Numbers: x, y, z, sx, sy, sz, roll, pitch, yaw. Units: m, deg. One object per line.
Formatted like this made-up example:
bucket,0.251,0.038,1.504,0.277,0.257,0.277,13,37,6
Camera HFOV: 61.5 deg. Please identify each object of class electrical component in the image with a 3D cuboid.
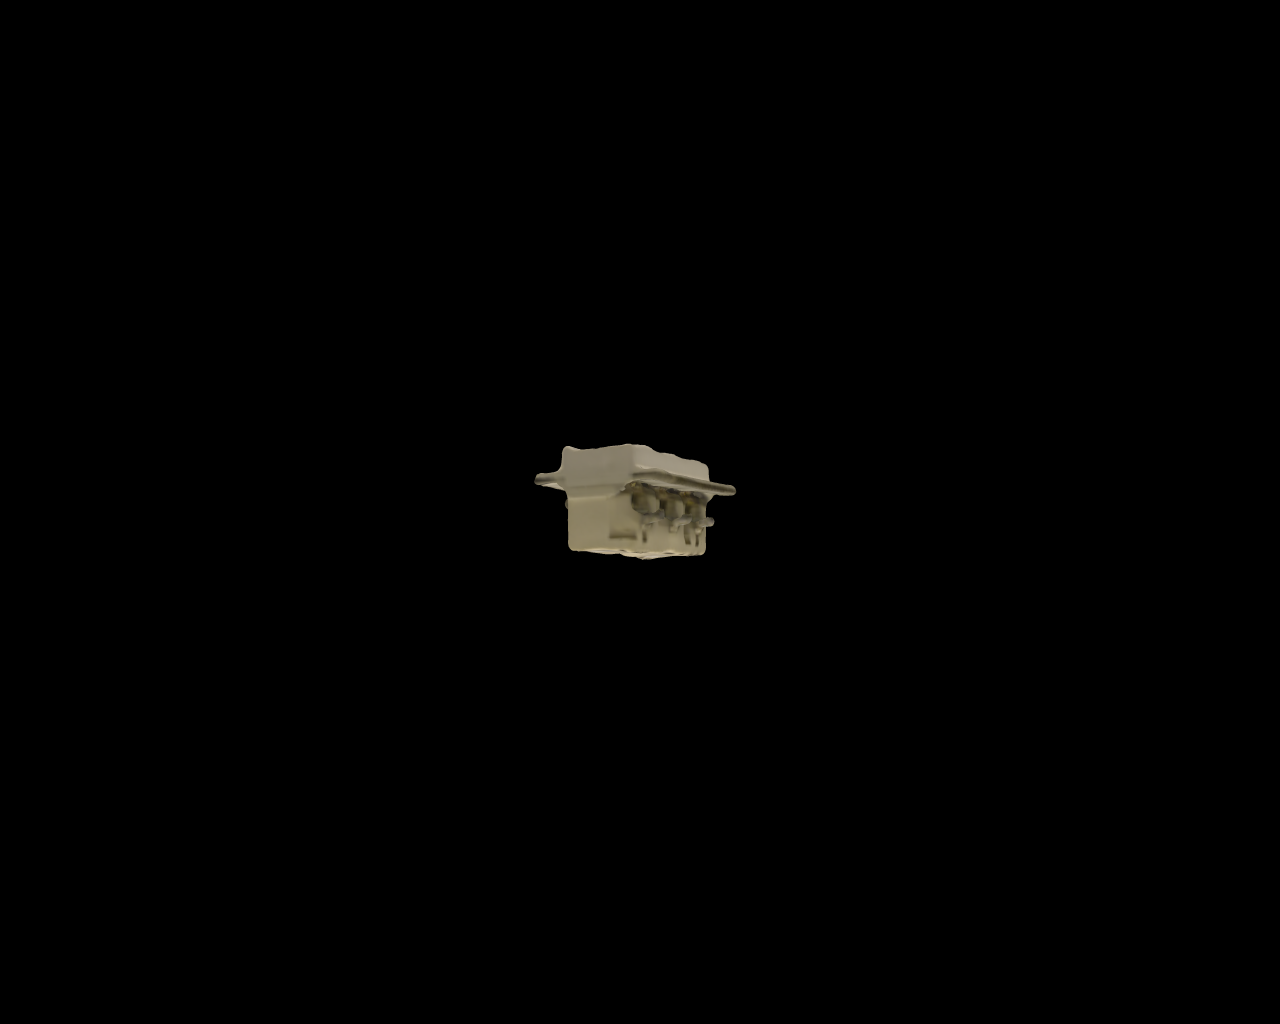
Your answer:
electrical component,0.001,-0.003,0.650,0.079,0.063,0.121,-2,-5,24
